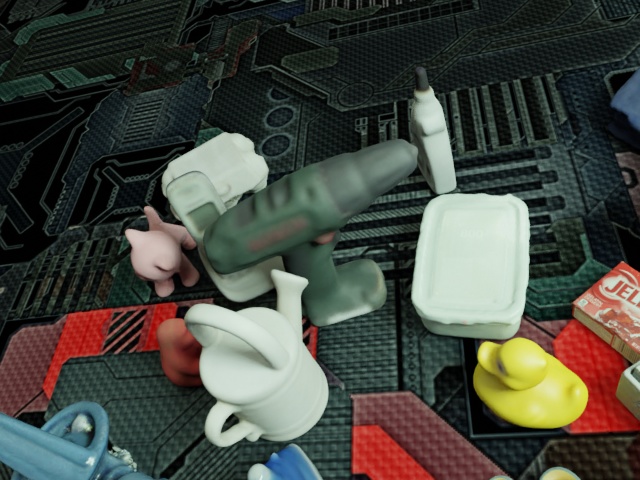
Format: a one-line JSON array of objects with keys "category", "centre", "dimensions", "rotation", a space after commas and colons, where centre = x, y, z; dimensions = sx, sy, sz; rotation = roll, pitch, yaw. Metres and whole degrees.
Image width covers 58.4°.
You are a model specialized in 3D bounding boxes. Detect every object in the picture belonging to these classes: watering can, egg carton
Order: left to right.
[{"category": "egg carton", "centre": [-0.151, -0.088, 0.825], "dimensions": [0.150, 0.070, 0.107], "rotation": [-31, 50, -6]}, {"category": "watering can", "centre": [-0.064, 0.109, 0.559], "dimensions": [0.100, 0.194, 0.173], "rotation": [-6, 52, 15]}]

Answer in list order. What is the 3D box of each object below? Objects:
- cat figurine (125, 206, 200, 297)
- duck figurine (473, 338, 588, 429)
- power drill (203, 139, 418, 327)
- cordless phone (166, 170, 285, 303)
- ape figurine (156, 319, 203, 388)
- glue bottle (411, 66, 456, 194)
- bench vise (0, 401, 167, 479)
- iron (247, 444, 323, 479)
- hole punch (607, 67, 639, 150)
[{"category": "cat figurine", "centre": [-0.207, 0.011, 0.736], "dimensions": [0.067, 0.118, 0.127], "rotation": [-21, 50, 3]}, {"category": "duck figurine", "centre": [0.192, 0.125, 0.529], "dimensions": [0.104, 0.086, 0.077], "rotation": [15, 60, 29]}, {"category": "power drill", "centre": [0.006, 0.002, 0.609], "dimensions": [0.229, 0.209, 0.075], "rotation": [-18, 50, 5]}, {"category": "cordless phone", "centre": [-0.086, -0.023, 0.676], "dimensions": [0.147, 0.185, 0.094], "rotation": [-31, 50, -5]}, {"category": "ape figurine", "centre": [-0.152, 0.121, 0.648], "dimensions": [0.076, 0.092, 0.077], "rotation": [-29, 50, -4]}, {"category": "glue bottle", "centre": [0.133, -0.137, 0.695], "dimensions": [0.037, 0.173, 0.078], "rotation": [-21, 50, 3]}, {"category": "bench vise", "centre": [-0.222, 0.201, 0.527], "dimensions": [0.207, 0.220, 0.121], "rotation": [-2, 53, 18]}, {"category": "iron", "centre": [-0.039, 0.273, 0.459], "dimensions": [0.118, 0.142, 0.258], "rotation": [-13, 51, 10]}, {"category": "hole punch", "centre": [0.409, -0.160, 0.671], "dimensions": [0.101, 0.091, 0.108], "rotation": [-35, 51, -9]}]
